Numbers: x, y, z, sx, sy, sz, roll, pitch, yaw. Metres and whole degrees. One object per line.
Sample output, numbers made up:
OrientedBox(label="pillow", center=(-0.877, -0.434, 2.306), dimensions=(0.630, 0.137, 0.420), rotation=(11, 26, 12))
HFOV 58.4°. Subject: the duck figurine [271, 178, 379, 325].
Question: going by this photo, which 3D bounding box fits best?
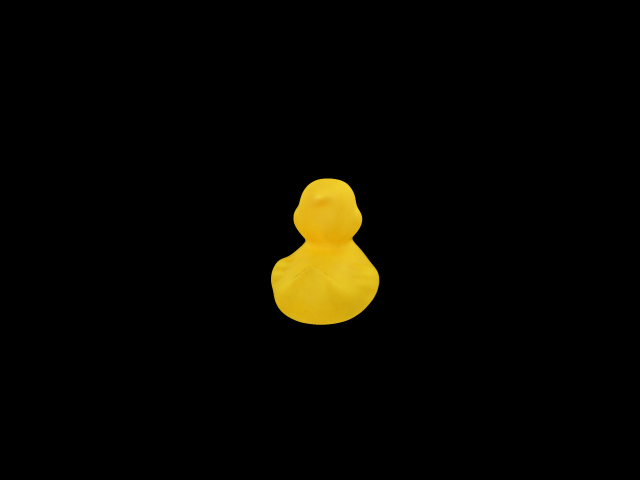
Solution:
OrientedBox(label="duck figurine", center=(0.004, 0.001, 0.400), dimensions=(0.077, 0.086, 0.104), rotation=(5, 25, 11))
